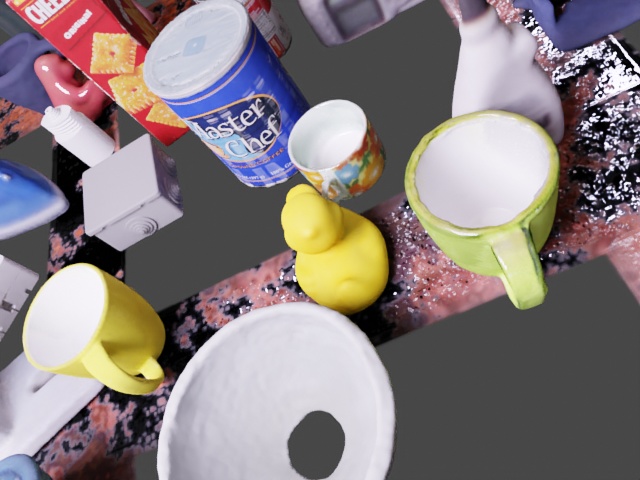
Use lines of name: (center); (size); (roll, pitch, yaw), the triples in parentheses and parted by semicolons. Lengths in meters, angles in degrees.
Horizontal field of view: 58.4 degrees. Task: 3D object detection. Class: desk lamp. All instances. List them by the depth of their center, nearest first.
desk lamp: (-0.330, 0.121, 0.463); (0.203, 0.214, 0.117); (-44, 52, -1)

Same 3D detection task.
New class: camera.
camera: (0.036, -0.296, 0.583); (0.143, 0.101, 0.136); (-23, 54, 14)

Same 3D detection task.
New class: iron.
iron: (-0.433, -0.076, 0.676); (0.257, 0.142, 0.119); (2, 64, 28)

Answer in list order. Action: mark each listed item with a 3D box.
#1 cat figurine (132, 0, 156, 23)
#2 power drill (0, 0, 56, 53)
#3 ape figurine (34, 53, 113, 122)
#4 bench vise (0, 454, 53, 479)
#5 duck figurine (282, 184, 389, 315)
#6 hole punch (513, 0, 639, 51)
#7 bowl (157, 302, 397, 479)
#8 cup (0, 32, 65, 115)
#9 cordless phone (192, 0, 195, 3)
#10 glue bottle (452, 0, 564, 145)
cat figurine: (-0.301, -0.337, 0.773); (0.067, 0.118, 0.127); (-49, 52, -6)
power drill: (-0.459, -0.311, 0.784); (0.075, 0.209, 0.230); (9, 67, 31)
ape figurine: (-0.310, -0.193, 0.711); (0.076, 0.092, 0.077); (-48, 52, -4)
bench vise: (-0.201, 0.199, 0.346); (0.206, 0.220, 0.121); (7, 66, 31)
duck figurine: (0.004, 0.002, 0.438); (0.077, 0.086, 0.104); (-31, 53, 9)
hole punch: (0.212, -0.224, 0.456); (0.108, 0.091, 0.101); (-24, 54, 14)
bowl: (-0.019, 0.131, 0.382); (0.167, 0.075, 0.167); (-13, 58, 21)
cup: (-0.358, -0.210, 0.744); (0.117, 0.095, 0.091); (-18, 56, 18)
cordless phone: (-0.124, -0.362, 0.652); (0.093, 0.186, 0.148); (16, 71, 34)
glue bottle: (0.118, -0.109, 0.386); (0.078, 0.174, 0.037); (-31, 53, 9)
